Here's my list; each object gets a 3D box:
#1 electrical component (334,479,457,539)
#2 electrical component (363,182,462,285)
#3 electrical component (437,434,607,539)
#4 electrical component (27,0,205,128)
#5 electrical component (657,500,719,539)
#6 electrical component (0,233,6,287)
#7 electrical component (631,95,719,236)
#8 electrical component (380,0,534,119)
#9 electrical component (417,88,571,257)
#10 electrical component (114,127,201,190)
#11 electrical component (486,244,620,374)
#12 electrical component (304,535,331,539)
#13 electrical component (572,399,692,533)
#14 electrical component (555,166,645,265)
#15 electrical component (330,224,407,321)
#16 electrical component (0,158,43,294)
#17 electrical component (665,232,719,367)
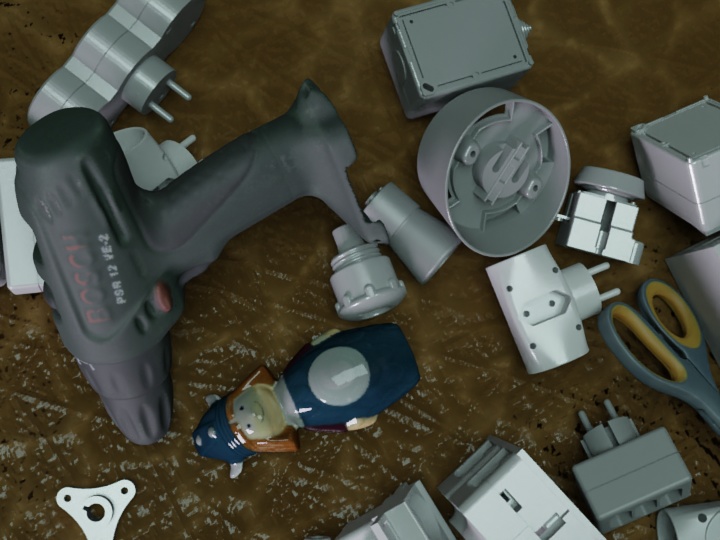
[{"bbox_3d":[0.040,0.207,0.688,0.063,0.079,0.121,-32,88,17],"label":"electrical component"},{"bbox_3d":[0.032,-0.027,0.719,0.065,0.044,0.044,41,84,5],"label":"electrical component"},{"bbox_3d":[0.133,0.196,0.675,0.060,0.105,0.186,-43,89,-5],"label":"electrical component"},{"bbox_3d":[-0.146,-0.128,0.709,0.074,0.052,0.138,38,84,0],"label":"electrical component"},{"bbox_3d":[0.244,0.193,0.712,0.077,0.044,0.079,-7,86,-4],"label":"electrical component"},{"bbox_3d":[-0.288,-0.057,0.690,0.089,0.061,0.150,-10,86,-4],"label":"electrical component"},{"bbox_3d":[0.227,-0.070,0.714,0.062,0.096,0.061,-24,116,-5],"label":"electrical component"},{"bbox_3d":[0.069,-0.147,0.723,0.096,0.061,0.061,-18,85,-11],"label":"electrical component"},{"bbox_3d":[0.088,-0.066,0.697,0.099,0.064,0.099,-12,122,-20],"label":"electrical component"},{"bbox_3d":[-0.131,-0.058,0.700,0.079,0.043,0.077,-45,128,-34],"label":"electrical component"},{"bbox_3d":[0.135,0.019,0.719,0.079,0.043,0.077,-22,88,-6],"label":"electrical component"},{"bbox_3d":[-0.027,0.204,0.696,0.043,0.043,0.062,-2,85,-4],"label":"electrical component"},{"bbox_3d":[0.171,0.122,0.711,0.066,0.047,0.076,-25,62,3],"label":"electrical component"},{"bbox_3d":[0.164,-0.038,0.725,0.066,0.048,0.055,15,92,-2],"label":"electrical component"},{"bbox_3d":[0.000,0.000,0.713,0.048,0.048,0.062,-20,77,-5],"label":"electrical component"},{"bbox_3d":[-0.193,-0.030,0.702,0.076,0.047,0.083,-6,86,-14],"label":"electrical component"},{"bbox_3d":[0.275,0.042,0.703,0.062,0.089,0.150,-26,88,-5],"label":"electrical component"}]
